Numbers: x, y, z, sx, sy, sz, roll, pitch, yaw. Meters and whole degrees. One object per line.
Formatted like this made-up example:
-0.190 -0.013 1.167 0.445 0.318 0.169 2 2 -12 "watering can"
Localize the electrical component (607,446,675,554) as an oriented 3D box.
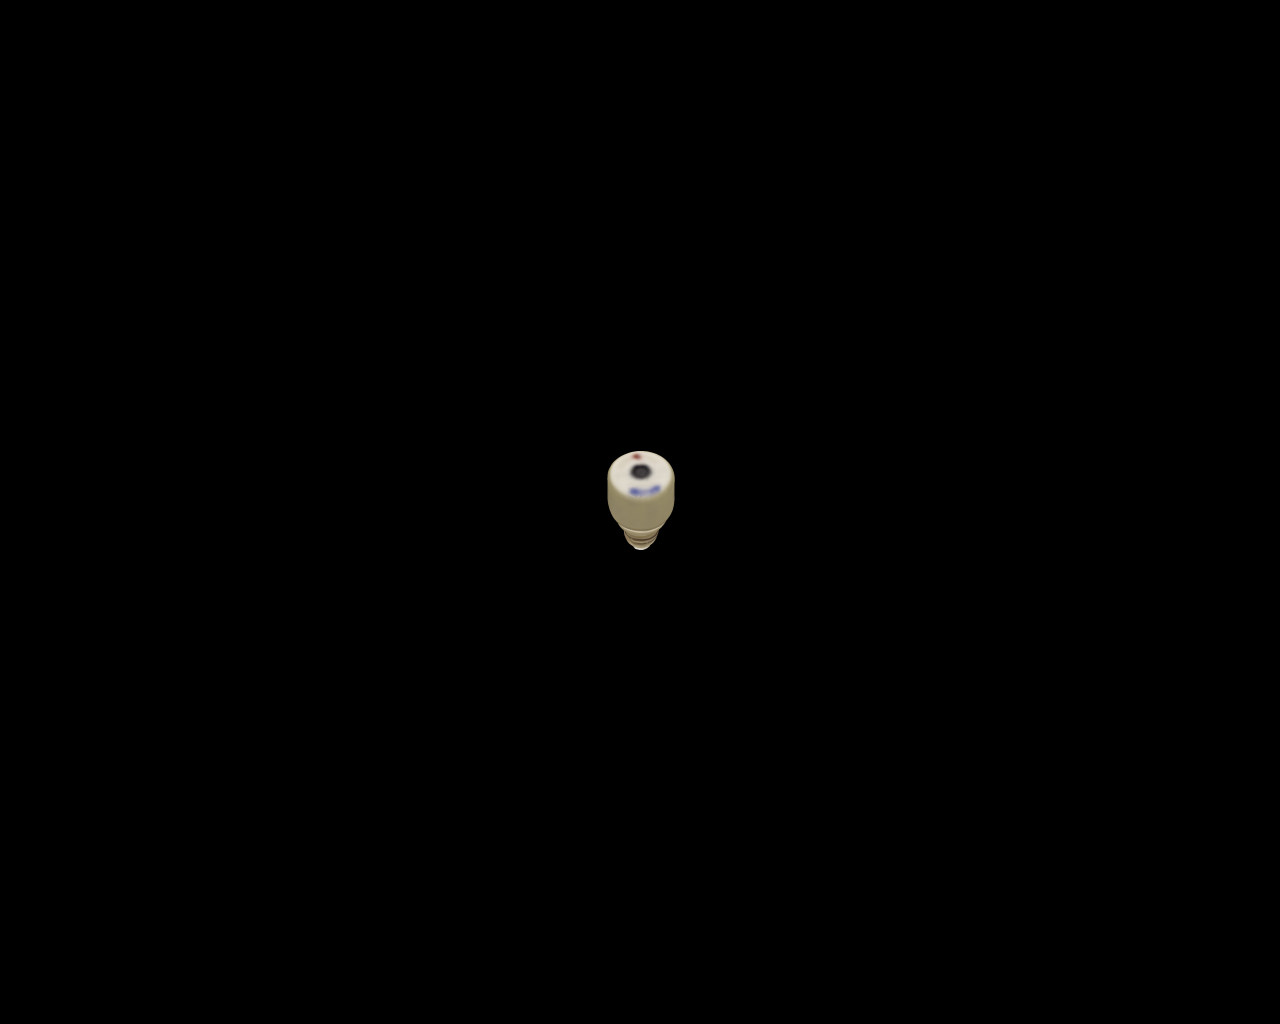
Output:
0.001 -0.003 0.650 0.040 0.040 0.078 0 -39 0 "electrical component"
